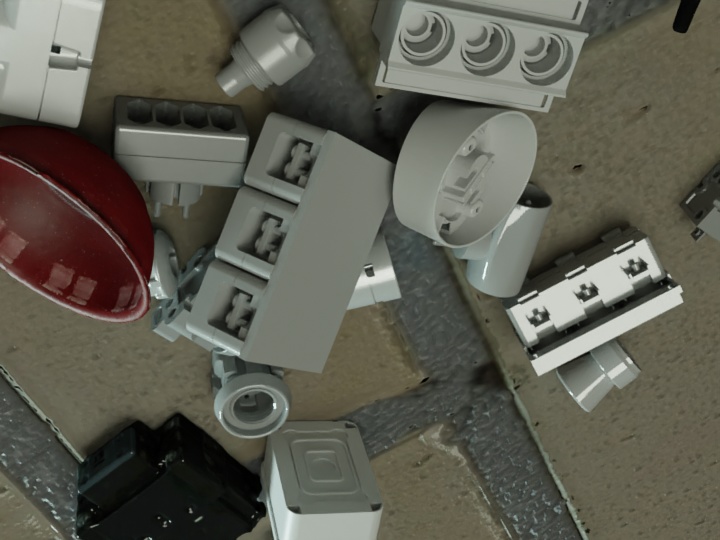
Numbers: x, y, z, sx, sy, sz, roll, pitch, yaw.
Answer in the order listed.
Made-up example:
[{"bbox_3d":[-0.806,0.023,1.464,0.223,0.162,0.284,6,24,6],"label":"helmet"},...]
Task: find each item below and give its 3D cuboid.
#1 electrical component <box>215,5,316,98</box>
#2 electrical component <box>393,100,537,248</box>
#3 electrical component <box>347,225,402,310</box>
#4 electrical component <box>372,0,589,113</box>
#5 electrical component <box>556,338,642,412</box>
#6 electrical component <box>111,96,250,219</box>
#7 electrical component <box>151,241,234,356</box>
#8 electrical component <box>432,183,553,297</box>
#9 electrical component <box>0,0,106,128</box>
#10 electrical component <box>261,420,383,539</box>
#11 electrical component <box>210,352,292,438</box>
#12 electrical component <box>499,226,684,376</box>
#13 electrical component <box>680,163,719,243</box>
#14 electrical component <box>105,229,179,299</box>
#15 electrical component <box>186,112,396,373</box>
[{"bbox_3d":[-0.062,-0.134,0.677,0.062,0.043,0.043,-35,124,12],"label":"electrical component"},{"bbox_3d":[0.068,-0.065,0.722,0.099,0.064,0.099,-41,141,-43],"label":"electrical component"},{"bbox_3d":[0.000,0.000,0.776,0.047,0.055,0.055,-16,125,2],"label":"electrical component"},{"bbox_3d":[0.073,-0.151,0.687,0.121,0.063,0.078,6,121,-18],"label":"electrical component"},{"bbox_3d":[0.197,0.083,0.886,0.055,0.045,0.045,-39,123,12],"label":"electrical component"},{"bbox_3d":[-0.120,-0.067,0.704,0.083,0.047,0.075,3,122,-16],"label":"electrical component"},{"bbox_3d":[-0.102,0.025,0.765,0.057,0.058,0.078,35,108,-28],"label":"electrical component"},{"bbox_3d":[0.092,-0.025,0.788,0.079,0.043,0.077,5,121,-17],"label":"electrical component"},{"bbox_3d":[-0.188,-0.138,0.636,0.059,0.053,0.095,10,120,-20],"label":"electrical component"},{"bbox_3d":[-0.032,0.175,0.849,0.078,0.113,0.057,1,120,-15],"label":"electrical component"},{"bbox_3d":[-0.083,0.089,0.812,0.058,0.057,0.078,0,123,-14],"label":"electrical component"},{"bbox_3d":[0.174,0.021,0.826,0.121,0.078,0.063,-28,103,5],"label":"electrical component"},{"bbox_3d":[0.285,-0.044,0.824,0.055,0.048,0.066,31,111,-21],"label":"electrical component"},{"bbox_3d":[-0.159,-0.001,0.742,0.062,0.048,0.048,-9,125,4],"label":"electrical component"},{"bbox_3d":[-0.045,-0.017,0.703,0.089,0.062,0.150,19,93,-58],"label":"electrical component"}]
